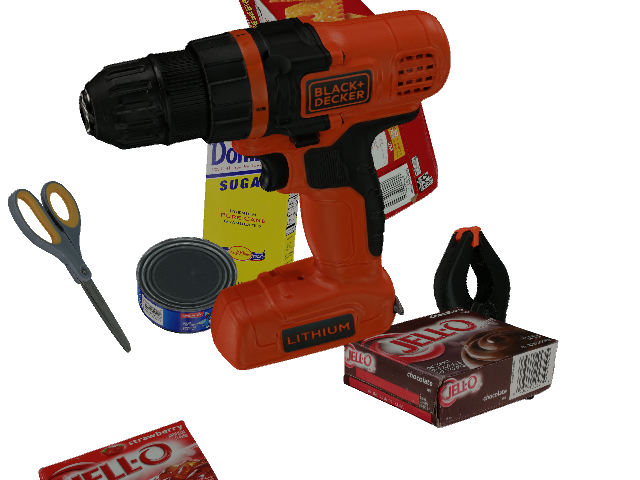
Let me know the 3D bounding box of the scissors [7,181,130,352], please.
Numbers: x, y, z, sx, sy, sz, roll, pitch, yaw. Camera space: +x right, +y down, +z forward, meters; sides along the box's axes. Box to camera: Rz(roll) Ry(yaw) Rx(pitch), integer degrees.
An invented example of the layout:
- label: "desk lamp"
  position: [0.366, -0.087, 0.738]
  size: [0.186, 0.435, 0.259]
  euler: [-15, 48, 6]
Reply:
- label: "scissors"
  position: [-0.250, 0.018, 1.126]
  size: [0.016, 0.201, 0.096]
  euler: [-26, 24, 29]

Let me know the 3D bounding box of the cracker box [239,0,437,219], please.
- label: "cracker box"
  position: [0.010, -0.143, 0.893]
  size: [0.072, 0.164, 0.214]
  euler: [-29, 49, -7]

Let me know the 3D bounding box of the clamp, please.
- label: "clamp"
  position: [0.133, 0.076, 0.967]
  size: [0.120, 0.171, 0.039]
  euler: [-14, 0, -37]

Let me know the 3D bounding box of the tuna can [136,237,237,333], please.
- label: "tuna can"
  position: [-0.115, 0.039, 0.917]
  size: [0.086, 0.034, 0.086]
  euler: [4, 45, -4]

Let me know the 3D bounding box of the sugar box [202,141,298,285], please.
- label: "sugar box"
  position: [-0.071, -0.037, 1.094]
  size: [0.093, 0.176, 0.048]
  euler: [8, 16, 16]

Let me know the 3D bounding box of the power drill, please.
- label: "power drill"
  position: [-0.024, -0.022, 0.553]
  size: [0.184, 0.188, 0.057]
  euler: [-12, 39, -16]

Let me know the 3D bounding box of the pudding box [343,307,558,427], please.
- label: "pudding box"
  position: [0.085, 0.080, 0.699]
  size: [0.113, 0.039, 0.090]
  euler: [-8, 18, -39]

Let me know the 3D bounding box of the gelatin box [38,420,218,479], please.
- label: "gelatin box"
  position: [-0.104, 0.142, 0.593]
  size: [0.089, 0.030, 0.073]
  euler: [-16, 28, -20]
